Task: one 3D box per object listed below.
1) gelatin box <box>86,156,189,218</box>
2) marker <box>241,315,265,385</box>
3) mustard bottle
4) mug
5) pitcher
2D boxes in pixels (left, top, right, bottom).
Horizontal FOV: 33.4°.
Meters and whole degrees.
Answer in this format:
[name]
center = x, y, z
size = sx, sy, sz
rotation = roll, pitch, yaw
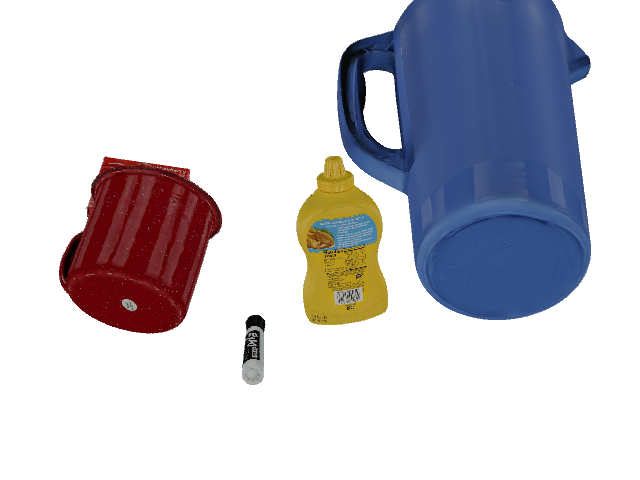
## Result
[gelatin box]
center = -0.180, -0.045, 1.058
size = 0.089, 0.073, 0.030
rotation = 9, -44, -1
[marker]
center = -0.060, 0.097, 0.973
size = 0.020, 0.020, 0.121
rotation = 0, 18, -2
[mustard bottle]
center = 0.022, -0.002, 1.198
size = 0.096, 0.192, 0.058
rotation = -8, 24, -6
[mug]
center = -0.131, 0.010, 0.722
size = 0.117, 0.081, 0.093
rotation = -7, -37, 28
[pitcher]
center = 0.105, -0.067, 0.735
size = 0.149, 0.242, 0.144
rotation = -31, -54, 29
